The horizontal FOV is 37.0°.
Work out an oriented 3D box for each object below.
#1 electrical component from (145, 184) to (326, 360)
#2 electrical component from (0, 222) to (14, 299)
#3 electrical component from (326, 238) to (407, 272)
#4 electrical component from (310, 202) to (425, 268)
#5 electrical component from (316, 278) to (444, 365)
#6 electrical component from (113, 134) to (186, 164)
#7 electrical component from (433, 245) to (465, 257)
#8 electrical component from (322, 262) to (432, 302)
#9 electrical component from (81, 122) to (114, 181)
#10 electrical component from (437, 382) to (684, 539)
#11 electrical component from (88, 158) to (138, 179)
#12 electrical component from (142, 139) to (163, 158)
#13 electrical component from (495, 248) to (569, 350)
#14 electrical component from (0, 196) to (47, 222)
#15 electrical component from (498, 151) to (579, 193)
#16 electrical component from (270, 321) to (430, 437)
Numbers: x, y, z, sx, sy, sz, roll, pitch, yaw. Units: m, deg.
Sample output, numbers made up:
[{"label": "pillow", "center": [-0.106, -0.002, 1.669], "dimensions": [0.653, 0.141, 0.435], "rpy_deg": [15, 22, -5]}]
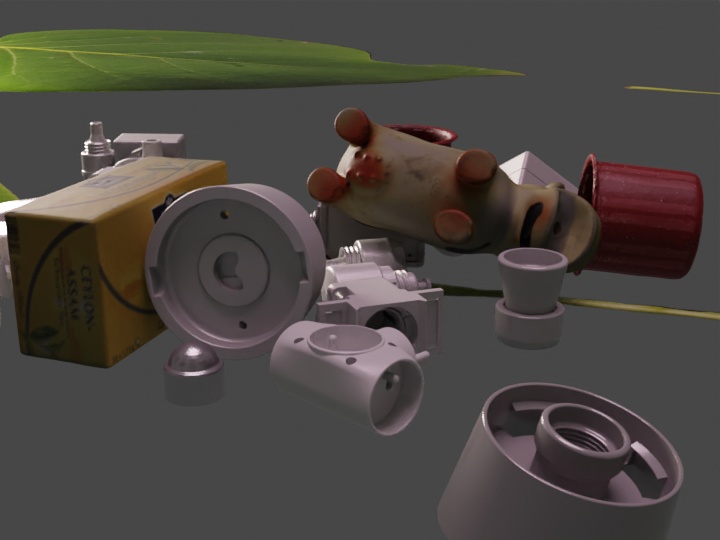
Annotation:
[{"label": "electrical component", "center": [-0.073, -0.003, 0.676], "dimensions": [0.108, 0.108, 0.060], "rpy_deg": [5, 13, 13]}, {"label": "electrical component", "center": [-0.232, -0.004, 0.762], "dimensions": [0.066, 0.047, 0.077], "rpy_deg": [-7, 19, -20]}, {"label": "electrical component", "center": [0.000, 0.000, 0.761], "dimensions": [0.062, 0.043, 0.043], "rpy_deg": [-4, 19, -11]}, {"label": "electrical component", "center": [0.005, -0.040, 0.853], "dimensions": [0.096, 0.061, 0.061], "rpy_deg": [1, 17, 3]}, {"label": "electrical component", "center": [0.009, 0.032, 0.667], "dimensions": [0.081, 0.042, 0.064], "rpy_deg": [-6, 18, -19]}, {"label": "electrical component", "center": [-0.212, -0.105, 1.069], "dimensions": [0.066, 0.047, 0.076], "rpy_deg": [1, 18, 1]}, {"label": "electrical component", "center": [0.086, -0.038, 0.883], "dimensions": [0.040, 0.040, 0.078], "rpy_deg": [9, 20, 24]}, {"label": "electrical component", "center": [0.010, 0.015, 0.722], "dimensions": [0.078, 0.040, 0.040], "rpy_deg": [-5, 19, -19]}, {"label": "electrical component", "center": [-0.264, -0.118, 1.085], "dimensions": [0.035, 0.061, 0.035], "rpy_deg": [0, 18, 0]}, {"label": "electrical component", "center": [0.090, 0.096, 0.478], "dimensions": [0.099, 0.064, 0.099], "rpy_deg": [11, 25, -5]}, {"label": "electrical component", "center": [-0.200, -0.064, 0.932], "dimensions": [0.078, 0.058, 0.057], "rpy_deg": [4, 22, 12]}, {"label": "electrical component", "center": [-0.193, -0.090, 1.001], "dimensions": [0.048, 0.062, 0.048], "rpy_deg": [1, 19, 0]}, {"label": "electrical component", "center": [0.109, 0.018, 0.689], "dimensions": [0.045, 0.055, 0.045], "rpy_deg": [0, 18, 0]}, {"label": "electrical component", "center": [-0.282, -0.031, 0.848], "dimensions": [0.079, 0.044, 0.077], "rpy_deg": [10, 20, 26]}, {"label": "electrical component", "center": [0.135, -0.042, 0.864], "dimensions": [0.066, 0.076, 0.047], "rpy_deg": [33, -34, -24]}, {"label": "electrical component", "center": [0.005, 0.054, 0.596], "dimensions": [0.077, 0.044, 0.079], "rpy_deg": [17, 24, 42]}]
